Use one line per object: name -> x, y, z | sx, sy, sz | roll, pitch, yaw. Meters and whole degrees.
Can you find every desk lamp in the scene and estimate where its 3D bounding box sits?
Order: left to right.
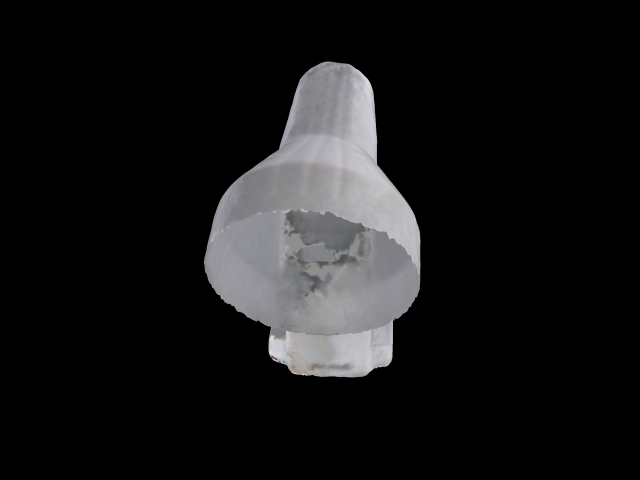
desk lamp -> 0.004, 0.001, 0.400 | 0.118, 0.214, 0.203 | 3, 37, 4
